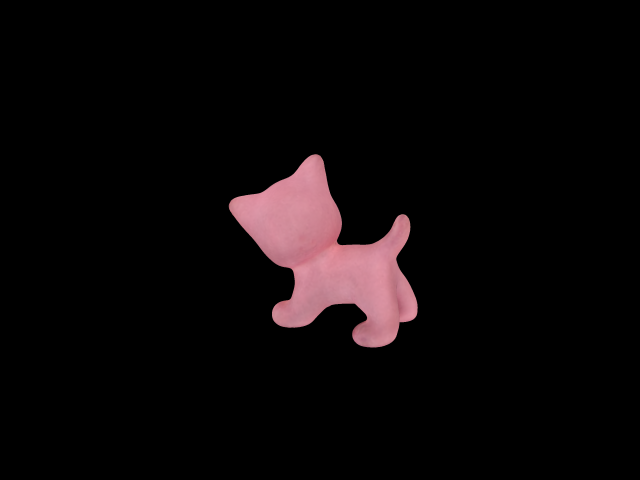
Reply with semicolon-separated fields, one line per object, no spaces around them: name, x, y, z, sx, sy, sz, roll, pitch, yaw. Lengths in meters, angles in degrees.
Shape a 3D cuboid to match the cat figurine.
cat figurine;0.004;0.001;0.400;0.127;0.118;0.067;8;20;23
